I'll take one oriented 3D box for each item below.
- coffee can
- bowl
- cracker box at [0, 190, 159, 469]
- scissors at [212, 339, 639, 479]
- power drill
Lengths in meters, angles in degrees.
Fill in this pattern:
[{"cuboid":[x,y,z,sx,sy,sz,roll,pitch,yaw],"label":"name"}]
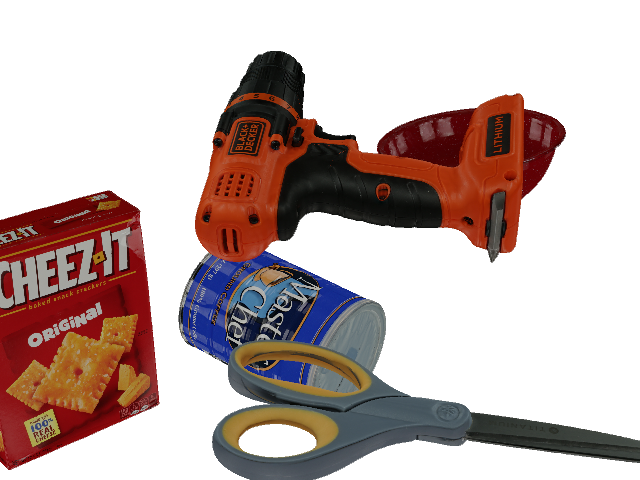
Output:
[{"cuboid":[-0.031,0.071,0.883,0.140,0.103,0.102,25,12,28],"label":"coffee can"},{"cuboid":[0.132,-0.065,0.929,0.162,0.055,0.162,-8,24,3],"label":"bowl"},{"cuboid":[-0.238,0.080,0.979,0.163,0.214,0.072,-19,30,-34],"label":"cracker box"},{"cuboid":[0.041,0.088,0.461,0.202,0.016,0.096,15,34,23],"label":"scissors"},{"cuboid":[0.028,-0.055,0.648,0.188,0.057,0.184,2,43,8],"label":"power drill"}]
